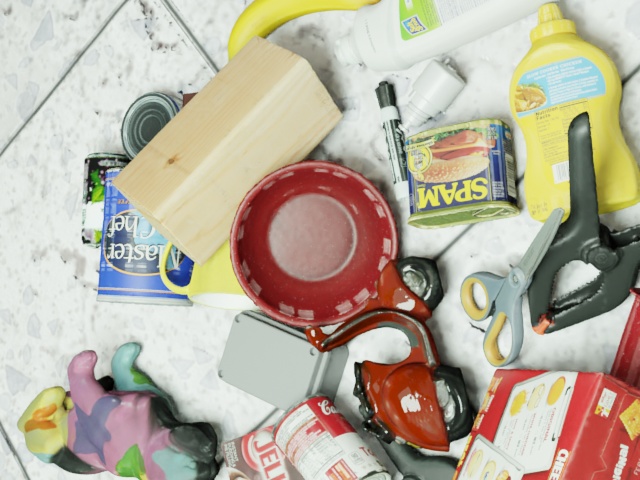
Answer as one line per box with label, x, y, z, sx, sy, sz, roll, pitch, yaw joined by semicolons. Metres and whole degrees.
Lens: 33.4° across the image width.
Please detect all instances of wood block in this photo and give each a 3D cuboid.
wood block;-0.090;-0.089;1.045;0.206;0.090;0.091;-47;45;-9

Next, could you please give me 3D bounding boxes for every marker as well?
marker;0.073;-0.098;1.043;0.020;0.020;0.121;-17;77;29

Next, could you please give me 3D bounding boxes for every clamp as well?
clamp;0.227;-0.003;0.885;0.164;0.036;0.210;31;126;-10
clamp;0.088;0.221;0.991;0.172;0.039;0.120;7;92;32

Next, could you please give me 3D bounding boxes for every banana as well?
banana;-0.026;-0.235;1.110;0.198;0.037;0.069;-23;92;29

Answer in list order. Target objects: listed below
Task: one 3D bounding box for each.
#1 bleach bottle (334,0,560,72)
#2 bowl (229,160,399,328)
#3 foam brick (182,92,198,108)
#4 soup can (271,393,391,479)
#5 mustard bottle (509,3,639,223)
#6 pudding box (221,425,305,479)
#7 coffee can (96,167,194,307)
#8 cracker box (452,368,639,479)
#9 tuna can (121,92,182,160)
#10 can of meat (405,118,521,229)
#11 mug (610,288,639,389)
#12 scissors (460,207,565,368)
bleach bottle;0.121;-0.232;1.004;0.251;0.068;0.102;-21;73;30
bowl;-0.007;0.001;1.035;0.162;0.055;0.162;0;99;-3
foam brick;-0.112;-0.117;1.138;0.053;0.051;0.078;-1;84;31
soup can;0.010;0.202;0.988;0.068;0.068;0.102;-53;55;15
mustard bottle;0.216;-0.116;0.935;0.096;0.058;0.191;-14;78;28
pudding box;-0.042;0.243;1.065;0.090;0.039;0.113;-25;73;26
coffee can;-0.182;-0.001;1.138;0.103;0.102;0.140;0;85;31
cracker box;0.171;0.188;0.831;0.072;0.214;0.164;25;80;-7
tuna can;-0.180;-0.121;1.190;0.086;0.033;0.086;-4;83;31
can of meat;0.129;-0.060;0.984;0.102;0.057;0.084;-9;78;29
mug;0.293;0.095;0.852;0.117;0.093;0.081;20;100;25
scissors;0.160;0.026;0.918;0.096;0.016;0.202;53;149;42
